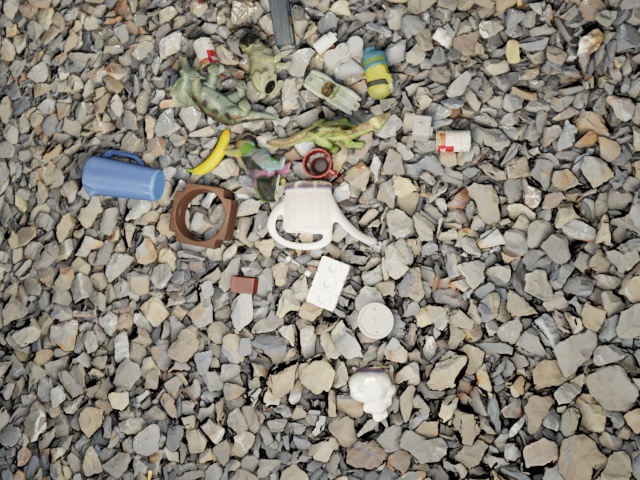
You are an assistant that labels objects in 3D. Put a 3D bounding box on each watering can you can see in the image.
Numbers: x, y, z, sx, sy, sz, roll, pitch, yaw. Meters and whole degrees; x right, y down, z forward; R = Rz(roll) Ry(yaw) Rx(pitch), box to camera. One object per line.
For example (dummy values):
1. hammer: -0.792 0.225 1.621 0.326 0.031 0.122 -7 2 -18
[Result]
1. watering can: 0.005 -0.081 1.611 0.347 0.103 0.225 0 85 10

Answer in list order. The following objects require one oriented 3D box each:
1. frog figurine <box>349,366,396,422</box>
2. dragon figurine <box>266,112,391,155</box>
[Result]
1. frog figurine: 0.157 0.460 1.536 0.137 0.121 0.161 -1 74 -10
2. dragon figurine: 0.013 -0.330 1.568 0.410 0.243 0.122 -9 91 7
